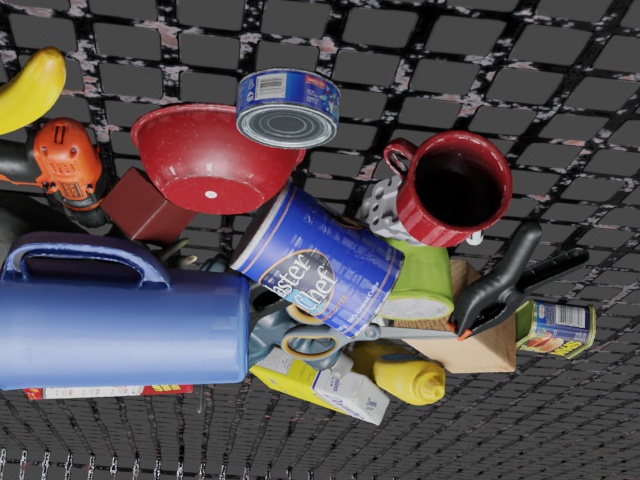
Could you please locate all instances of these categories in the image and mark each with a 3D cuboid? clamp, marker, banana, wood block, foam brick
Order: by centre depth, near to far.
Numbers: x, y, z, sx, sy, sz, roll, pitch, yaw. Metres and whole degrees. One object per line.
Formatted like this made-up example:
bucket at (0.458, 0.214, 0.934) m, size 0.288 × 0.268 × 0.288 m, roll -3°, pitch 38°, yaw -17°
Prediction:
banana at (-0.269, -0.116, 0.883) m, size 0.198 × 0.037 × 0.069 m, roll -9°, pitch 158°, yaw 31°
foam brick at (-0.165, -0.031, 1.031) m, size 0.053 × 0.051 × 0.078 m, roll 44°, pitch -173°, yaw 16°
marker at (0.159, -0.024, 1.091) m, size 0.020 × 0.020 × 0.121 m, roll 1°, pitch 160°, yaw 7°
clamp at (-0.078, 0.072, 1.162) m, size 0.210 × 0.036 × 0.164 m, roll -31°, pitch 153°, yaw 19°
clamp at (0.215, 0.050, 1.173) m, size 0.120 × 0.039 × 0.172 m, roll 19°, pitch 126°, yaw -35°
wood block at (0.172, 0.099, 1.327) m, size 0.091 × 0.090 × 0.205 m, roll -6°, pitch 159°, yaw 26°

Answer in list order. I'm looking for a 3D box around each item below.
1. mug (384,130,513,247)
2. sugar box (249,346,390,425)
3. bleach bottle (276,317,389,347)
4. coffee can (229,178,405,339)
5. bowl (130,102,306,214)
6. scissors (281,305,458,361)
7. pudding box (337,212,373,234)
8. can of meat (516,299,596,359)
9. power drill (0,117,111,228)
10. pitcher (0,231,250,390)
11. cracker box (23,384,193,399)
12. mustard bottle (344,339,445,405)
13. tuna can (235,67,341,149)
mug at (0.105, -0.048, 0.951) m, size 0.117 × 0.093 × 0.081 m, roll 35°, pitch 163°, yaw 2°
sugar box at (-0.005, 0.187, 1.400) m, size 0.176 × 0.048 × 0.093 m, roll 16°, pitch 161°, yaw 33°
bleach bottle at (-0.026, 0.121, 1.466) m, size 0.251 × 0.068 × 0.102 m, roll -8°, pitch 162°, yaw 21°
coffee can at (-0.003, 0.018, 1.046) m, size 0.140 × 0.102 × 0.103 m, roll 32°, pitch 154°, yaw -9°
bowl at (-0.094, -0.065, 0.969) m, size 0.162 × 0.055 × 0.162 m, roll 3°, pitch 160°, yaw 1°
scissors at (0.046, 0.086, 1.194) m, size 0.202 × 0.096 × 0.016 m, roll -14°, pitch -166°, yaw 18°
pudding box at (-0.008, 0.001, 1.162) m, size 0.089 × 0.039 × 0.114 m, roll 16°, pitch 154°, yaw -25°
can of meat at (0.302, 0.115, 1.399) m, size 0.084 × 0.057 × 0.102 m, roll 9°, pitch 160°, yaw -7°
power drill at (-0.295, -0.062, 1.012) m, size 0.187 × 0.057 × 0.184 m, roll 1°, pitch 156°, yaw -1°
pitcher at (-0.190, 0.075, 1.040) m, size 0.242 × 0.145 × 0.149 m, roll 1°, pitch 170°, yaw -2°
cracker box at (-0.268, 0.143, 1.330) m, size 0.213 × 0.072 × 0.164 m, roll -3°, pitch 157°, yaw -6°
mustard bottle at (0.109, 0.174, 1.395) m, size 0.096 × 0.058 × 0.192 m, roll 11°, pitch -177°, yaw -24°
tuna can at (-0.026, -0.106, 0.872) m, size 0.086 × 0.034 × 0.086 m, roll 3°, pitch 160°, yaw 1°
